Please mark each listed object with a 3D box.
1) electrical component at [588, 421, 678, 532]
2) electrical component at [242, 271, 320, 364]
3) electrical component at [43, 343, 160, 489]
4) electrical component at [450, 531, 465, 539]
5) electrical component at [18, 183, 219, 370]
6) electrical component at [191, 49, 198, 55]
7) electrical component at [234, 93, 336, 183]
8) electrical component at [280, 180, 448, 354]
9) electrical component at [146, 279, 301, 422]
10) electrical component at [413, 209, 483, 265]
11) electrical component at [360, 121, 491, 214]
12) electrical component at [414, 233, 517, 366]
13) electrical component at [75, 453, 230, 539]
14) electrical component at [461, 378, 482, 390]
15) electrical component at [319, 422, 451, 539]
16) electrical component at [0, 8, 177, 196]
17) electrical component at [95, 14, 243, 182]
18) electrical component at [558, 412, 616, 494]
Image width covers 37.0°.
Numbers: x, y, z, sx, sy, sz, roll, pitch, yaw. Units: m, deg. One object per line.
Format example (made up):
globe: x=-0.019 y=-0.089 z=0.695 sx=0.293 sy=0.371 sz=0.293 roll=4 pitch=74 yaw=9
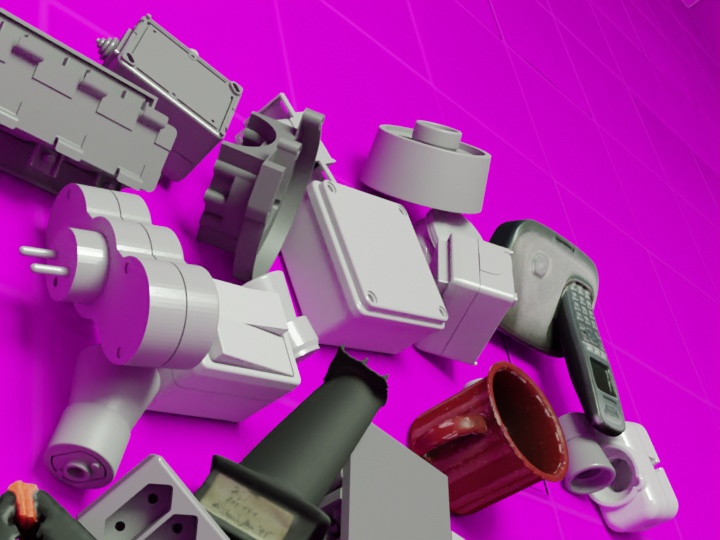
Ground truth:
electrical component: x=0.238 y=0.186 z=0.971 sx=0.059 sy=0.054 sz=0.095 roll=16 pitch=47 yaw=-51
electrical component: x=-0.056 y=0.035 z=0.675 sx=0.055 sy=0.045 sz=0.045 roll=61 pitch=28 yaw=8
electrical component: x=-0.128 y=0.073 z=0.526 sx=0.044 sy=0.044 sz=0.065 roll=42 pitch=36 yaw=-25
electrical component: x=0.067 y=0.262 z=0.614 sx=0.105 sy=0.060 sz=0.186 roll=39 pitch=33 yaw=-30
electrical component: x=-0.133 y=-0.001 z=0.538 sx=0.074 sy=0.052 sz=0.138 roll=9 pitch=22 yaw=-39
electrical component: x=-0.118 y=-0.133 z=0.764 sx=0.035 sy=0.035 sz=0.061 roll=27 pitch=37 yaw=-43
electrical component: x=-0.059 y=-0.085 z=0.800 sx=0.081 sy=0.042 sz=0.064 roll=59 pitch=32 yaw=6
electrical component: x=0.000 y=0.000 z=0.787 sx=0.109 sy=0.056 sz=0.108 roll=14 pitch=50 yaw=-52
electrical component: x=-0.086 y=0.042 z=0.603 sx=0.096 sy=0.061 sz=0.061 roll=18 pitch=46 yaw=-50
electrical component: x=0.073 y=-0.012 z=0.920 sx=0.080 sy=0.051 sz=0.080 roll=38 pitch=33 yaw=-31
electrical component: x=0.059 y=-0.093 z=0.914 sx=0.108 sy=0.060 sz=0.108 roll=14 pitch=14 yaw=-4
electrical component: x=0.076 y=0.027 z=0.856 sx=0.061 sy=0.096 sz=0.061 roll=17 pitch=39 yaw=-11
electrical component: x=-0.090 y=0.133 z=0.508 sx=0.083 sy=0.047 sz=0.076 roll=51 pitch=-17 yaw=-3
electrical component: x=0.100 y=0.114 z=0.845 sx=0.040 sy=0.040 sz=0.046 roll=35 pitch=41 yaw=-35
electrical component: x=0.001 y=0.170 z=0.605 sx=0.089 sy=0.062 sz=0.150 roll=39 pitch=32 yaw=-29
electrical component: x=-0.167 y=-0.086 z=0.592 sx=0.121 sy=0.063 sz=0.078 roll=27 pitch=80 yaw=-43
electrical component: x=-0.135 y=-0.112 z=0.693 sx=0.096 sy=0.061 sz=0.061 roll=37 pitch=35 yaw=-20
electrical component: x=0.194 y=0.158 z=0.945 sx=0.044 sy=0.044 sz=0.065 roll=34 pitch=30 yaw=-36
